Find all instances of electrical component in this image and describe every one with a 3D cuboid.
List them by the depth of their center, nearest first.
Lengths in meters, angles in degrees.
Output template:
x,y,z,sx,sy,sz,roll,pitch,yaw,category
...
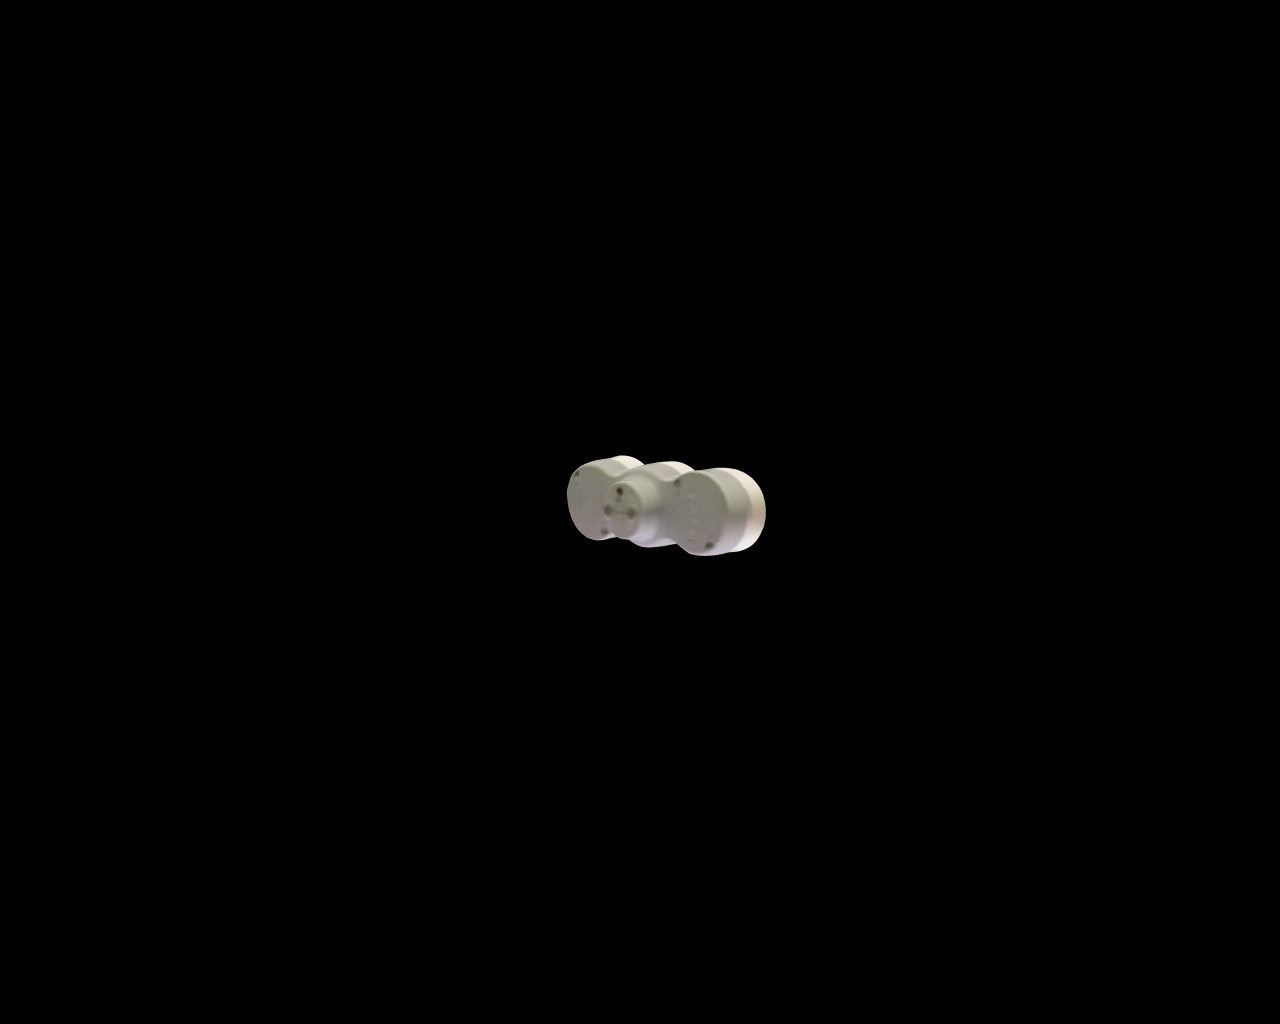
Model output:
x,y,z,sx,sy,sz,roll,pitch,yaw,category
0.001,-0.003,0.650,0.138,0.052,0.074,8,12,43,electrical component
